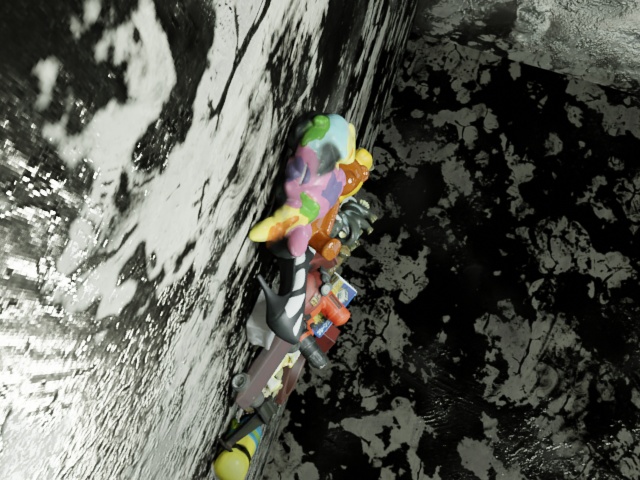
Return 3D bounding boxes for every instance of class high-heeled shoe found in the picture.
[{"bbox_3d":[-0.034,0.090,1.040,0.086,0.145,0.249,-30,-176,37],"label":"high-heeled shoe"}]

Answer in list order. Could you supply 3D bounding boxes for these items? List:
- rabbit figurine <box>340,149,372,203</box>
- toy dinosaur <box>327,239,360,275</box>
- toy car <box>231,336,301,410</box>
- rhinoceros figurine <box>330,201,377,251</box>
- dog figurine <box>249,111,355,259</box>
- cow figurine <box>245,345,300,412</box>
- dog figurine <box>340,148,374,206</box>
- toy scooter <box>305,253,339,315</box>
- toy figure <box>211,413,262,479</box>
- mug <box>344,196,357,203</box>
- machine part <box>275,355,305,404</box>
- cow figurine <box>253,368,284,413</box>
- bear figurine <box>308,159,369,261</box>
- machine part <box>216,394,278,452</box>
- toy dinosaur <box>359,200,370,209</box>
[{"bbox_3d":[0.027,-0.168,1.206,0.162,0.122,0.173,-60,157,-19],"label":"rabbit figurine"},{"bbox_3d":[0.007,0.052,1.470,0.198,0.105,0.471,-50,177,15],"label":"toy dinosaur"},{"bbox_3d":[-0.113,0.253,1.112,0.202,0.053,0.089,-54,143,-23],"label":"toy car"},{"bbox_3d":[0.059,-0.040,1.193,0.073,0.112,0.190,-43,180,28],"label":"rhinoceros figurine"},{"bbox_3d":[-0.028,-0.076,0.840,0.191,0.109,0.219,103,10,-49],"label":"dog figurine"},{"bbox_3d":[-0.128,0.289,1.181,0.167,0.098,0.068,-50,172,-19],"label":"cow figurine"},{"bbox_3d":[0.044,-0.137,1.380,0.190,0.121,0.172,-65,153,-11],"label":"dog figurine"},{"bbox_3d":[-0.015,0.074,1.138,0.075,0.135,0.184,57,13,-35],"label":"toy scooter"},{"bbox_3d":[-0.178,0.451,1.178,0.180,0.082,0.089,-58,168,-62],"label":"toy figure"},{"bbox_3d":[0.039,-0.098,1.484,0.107,0.109,0.081,-60,-178,-4],"label":"mug"},{"bbox_3d":[-0.097,0.332,1.492,0.201,0.087,0.201,-34,140,-73],"label":"machine part"},{"bbox_3d":[-0.132,0.349,1.288,0.195,0.086,0.127,-63,168,-75],"label":"cow figurine"},{"bbox_3d":[0.022,-0.079,1.001,0.196,0.120,0.132,-47,-149,-3],"label":"bear figurine"},{"bbox_3d":[-0.148,0.384,1.119,0.139,0.039,0.084,-36,149,-21],"label":"machine part"},{"bbox_3d":[0.043,-0.022,1.736,0.192,0.131,0.404,-51,167,-39],"label":"toy dinosaur"}]
